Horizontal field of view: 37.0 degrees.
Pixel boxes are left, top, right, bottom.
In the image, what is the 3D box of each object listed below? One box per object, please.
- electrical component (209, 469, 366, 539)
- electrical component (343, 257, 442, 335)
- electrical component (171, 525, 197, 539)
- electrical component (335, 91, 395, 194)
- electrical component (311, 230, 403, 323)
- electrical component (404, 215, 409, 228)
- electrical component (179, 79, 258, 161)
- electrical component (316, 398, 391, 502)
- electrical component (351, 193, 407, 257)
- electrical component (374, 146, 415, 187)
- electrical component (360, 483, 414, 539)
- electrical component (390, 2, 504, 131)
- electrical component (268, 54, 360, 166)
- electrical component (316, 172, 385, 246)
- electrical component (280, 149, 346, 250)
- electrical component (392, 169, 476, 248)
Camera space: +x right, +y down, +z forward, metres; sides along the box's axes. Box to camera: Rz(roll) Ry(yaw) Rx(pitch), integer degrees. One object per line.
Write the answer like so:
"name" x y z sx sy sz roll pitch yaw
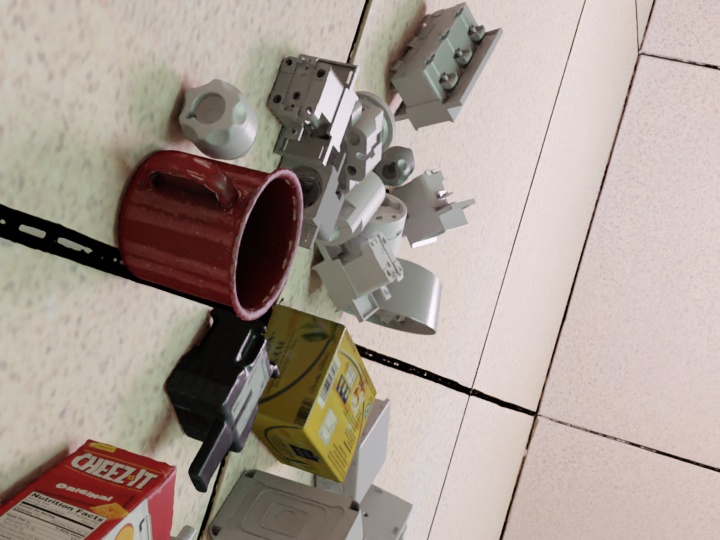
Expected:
"electrical component" -0.059 0.224 0.896 0.078 0.113 0.057 -58 153 -43
"electrical component" 0.030 0.030 1.034 0.099 0.099 0.064 72 31 -60
"electrical component" -0.137 0.210 0.776 0.061 0.035 0.035 -56 155 -51
"electrical component" -0.006 -0.110 0.870 0.057 0.058 0.078 -50 150 -47
"electrical component" 0.000 0.000 0.950 0.081 0.064 0.042 61 24 -3
"electrical component" 0.056 -0.068 1.120 0.062 0.048 0.048 -60 159 -57
"electrical component" -0.084 -0.089 0.671 0.062 0.043 0.043 53 54 -71
"electrical component" -0.008 0.186 1.127 0.099 0.048 0.099 -51 151 -52
"electrical component" 0.013 -0.039 0.997 0.055 0.055 0.047 -52 155 -51
"electrical component" 0.038 -0.105 1.047 0.061 0.035 0.035 -49 149 -59
"electrical component" 0.001 0.274 1.151 0.099 0.100 0.048 -55 167 -47
"electrical component" 0.079 -0.198 1.033 0.063 0.079 0.121 56 45 -29
"electrical component" -0.035 -0.123 0.794 0.064 0.042 0.081 47 60 -68
"electrical component" -0.014 -0.049 0.920 0.081 0.043 0.043 -56 155 -46
"electrical component" -0.041 -0.054 0.837 0.064 0.042 0.081 56 52 -69
"electrical component" 0.066 -0.061 1.050 0.042 0.081 0.063 -18 83 -51
